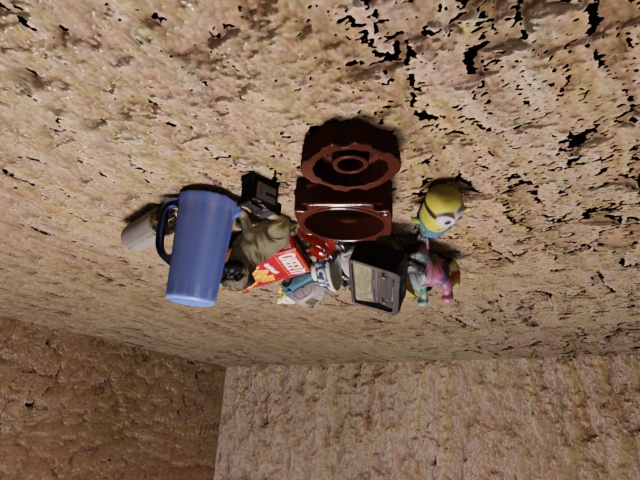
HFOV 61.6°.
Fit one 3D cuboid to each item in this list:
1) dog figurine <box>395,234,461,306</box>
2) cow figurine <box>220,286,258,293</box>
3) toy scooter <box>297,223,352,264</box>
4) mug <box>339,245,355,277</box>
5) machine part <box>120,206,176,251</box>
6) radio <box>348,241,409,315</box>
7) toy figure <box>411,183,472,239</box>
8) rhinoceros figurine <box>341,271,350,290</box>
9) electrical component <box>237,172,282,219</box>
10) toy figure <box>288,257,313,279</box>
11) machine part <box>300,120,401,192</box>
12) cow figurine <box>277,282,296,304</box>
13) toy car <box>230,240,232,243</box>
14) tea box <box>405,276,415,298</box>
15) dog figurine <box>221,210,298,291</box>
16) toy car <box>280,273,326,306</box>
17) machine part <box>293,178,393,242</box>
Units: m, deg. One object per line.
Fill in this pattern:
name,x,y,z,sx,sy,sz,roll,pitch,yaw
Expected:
dog figurine,0.280,0.055,1.406,0.109,0.191,0.219,-8,122,36
cow figurine,-0.260,0.112,1.626,0.195,0.085,0.127,6,163,33
toy scooter,-0.003,-0.004,1.316,0.135,0.075,0.184,27,166,-6
mug,0.111,0.042,1.427,0.107,0.081,0.109,-18,146,23
machine part,-0.424,-0.025,1.328,0.079,0.079,0.243,20,153,-36
radio,0.147,0.098,1.340,0.131,0.073,0.229,17,151,17
toy figure,0.246,-0.056,1.136,0.089,0.082,0.180,45,168,6
rhinoceros figurine,0.098,0.120,1.579,0.190,0.073,0.112,19,-178,13
electrical component,-0.115,-0.084,1.127,0.048,0.075,0.119,-16,148,41
toy figure,-0.071,0.076,1.556,0.154,0.057,0.064,-21,179,45
machine part,0.055,-0.148,0.962,0.179,0.056,0.179,2,159,1
cow figurine,-0.084,0.172,1.795,0.098,0.068,0.167,10,158,-15
toy car,-0.210,0.051,1.522,0.202,0.053,0.089,18,139,-31
tea box,0.210,0.098,1.518,0.068,0.098,0.169,-8,154,27
dog figurine,-0.142,0.035,1.282,0.172,0.190,0.121,0,158,5
toy car,-0.036,0.150,1.647,0.162,0.103,0.109,-28,146,24
machine part,0.053,-0.066,1.134,0.201,0.087,0.201,1,158,8
